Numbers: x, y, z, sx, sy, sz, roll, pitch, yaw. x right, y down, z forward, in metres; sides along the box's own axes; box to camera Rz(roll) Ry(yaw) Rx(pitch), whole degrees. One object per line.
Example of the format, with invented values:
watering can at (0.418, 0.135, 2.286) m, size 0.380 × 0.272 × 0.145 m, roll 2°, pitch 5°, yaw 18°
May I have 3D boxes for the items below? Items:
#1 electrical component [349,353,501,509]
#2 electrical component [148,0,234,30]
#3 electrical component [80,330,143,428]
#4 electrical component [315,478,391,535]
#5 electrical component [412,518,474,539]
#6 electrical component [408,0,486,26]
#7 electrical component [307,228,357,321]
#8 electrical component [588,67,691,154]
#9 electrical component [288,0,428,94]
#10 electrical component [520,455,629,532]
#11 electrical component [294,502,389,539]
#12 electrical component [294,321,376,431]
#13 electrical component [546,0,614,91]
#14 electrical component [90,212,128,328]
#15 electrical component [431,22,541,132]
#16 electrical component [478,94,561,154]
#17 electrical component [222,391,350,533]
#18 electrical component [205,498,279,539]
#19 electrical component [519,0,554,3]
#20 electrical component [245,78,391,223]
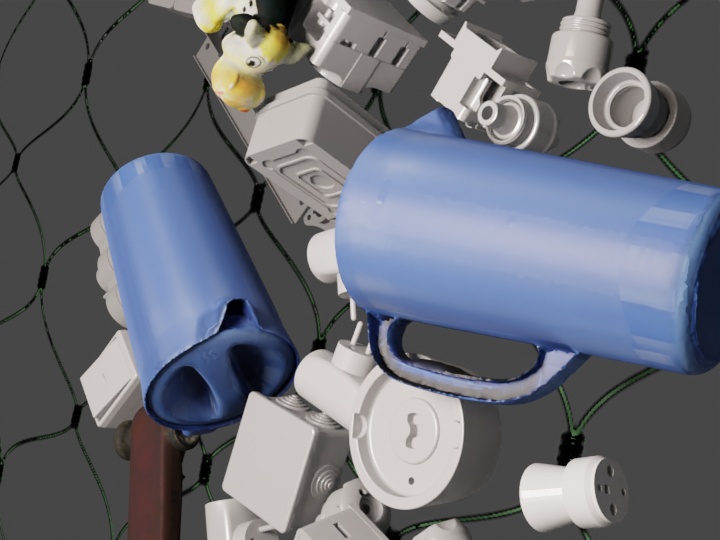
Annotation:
electrical component at (0.051, 0.115, 0.767) m, size 0.108 × 0.060 × 0.108 m, roll -12°, pitch 74°, yaw 44°
electrical component at (-0.138, -0.286, 1.042) m, size 0.150 × 0.062 × 0.089 m, roll 25°, pitch 100°, yaw 45°
electrical component at (-0.223, 0.103, 1.048) m, size 0.096 × 0.061 × 0.061 m, roll -50°, pitch 51°, yaw 26°
electrical component at (-0.010, 0.189, 0.828) m, size 0.062 × 0.048 × 0.048 m, roll -32°, pitch 60°, yaw 45°
electrical component at (0.065, 0.208, 0.747) m, size 0.043 × 0.043 × 0.062 m, roll -44°, pitch 55°, yaw 30°
electrical component at (0.066, -0.226, 0.826) m, size 0.057 × 0.058 × 0.078 m, roll -45°, pitch 53°, yaw 26°
electrical component at (0.000, 0.000, 0.856) m, size 0.077 × 0.043 × 0.079 m, roll -16°, pitch 71°, yaw 43°
electrical component at (0.179, -0.100, 0.685) m, size 0.045 × 0.055 × 0.045 m, roll -11°, pitch 74°, yaw 44°
electrical component at (-0.027, -0.215, 0.895) m, size 0.061 × 0.089 × 0.150 m, roll -55°, pitch 49°, yaw 23°
electrical component at (0.137, 0.143, 0.686) m, size 0.055 × 0.045 × 0.045 m, roll -18°, pitch 70°, yaw 41°
electrical component at (0.018, 0.266, 0.734) m, size 0.186 × 0.060 × 0.105 m, roll 40°, pitch 126°, yaw 34°
electrical component at (-0.006, 0.080, 0.846) m, size 0.077 × 0.043 × 0.079 m, roll 29°, pitch 102°, yaw 45°
electrical component at (0.152, -0.156, 0.733) m, size 0.043 × 0.043 × 0.062 m, roll 10°, pitch 88°, yaw 46°
electrical component at (-0.244, 0.001, 1.097) m, size 0.074 × 0.052 × 0.138 m, roll -40°, pitch 56°, yaw 33°
electrical component at (0.089, -0.141, 0.796) m, size 0.081 × 0.042 × 0.063 m, roll 49°, pitch 118°, yaw 40°
electrical component at (0.108, -0.102, 0.753) m, size 0.043 × 0.062 × 0.043 m, roll -12°, pitch 73°, yaw 44°
electrical component at (-0.058, 0.156, 0.879) m, size 0.100 × 0.048 × 0.099 m, roll 22°, pitch 98°, yaw 46°
electrical component at (-0.095, 0.231, 0.905) m, size 0.079 × 0.043 × 0.077 m, roll -24°, pitch 65°, yaw 40°
electrical component at (0.139, -0.242, 0.761) m, size 0.100 × 0.048 × 0.099 m, roll 3°, pitch 84°, yaw 46°
electrical component at (-0.024, -0.092, 0.845) m, size 0.078 × 0.113 × 0.057 m, roll -12°, pitch 55°, yaw 44°
